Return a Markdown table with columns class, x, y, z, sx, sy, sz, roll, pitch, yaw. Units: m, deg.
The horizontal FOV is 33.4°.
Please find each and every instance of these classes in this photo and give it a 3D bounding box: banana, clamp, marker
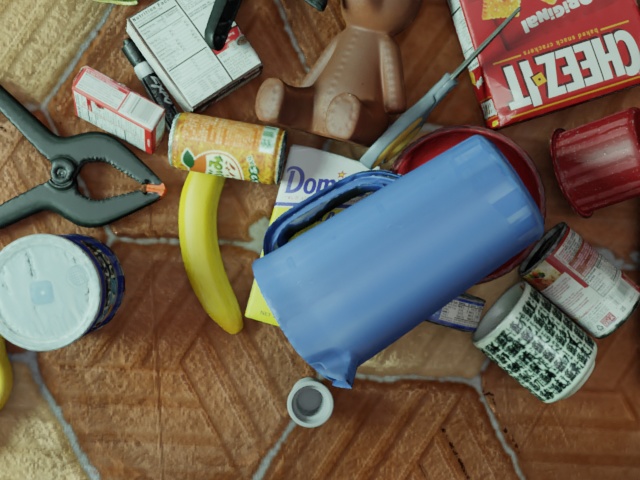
| class | x | y | z | sx | sy | sz | roll | pitch | yaw |
| --- | --- | --- | --- | --- | --- | --- | --- | --- | --- |
| banana | -0.105 | -0.007 | 1.050 | 0.069 | 0.037 | 0.198 | 3 | 90 | 0 |
| clamp | -0.255 | -0.074 | 1.046 | 0.210 | 0.036 | 0.164 | 2 | 90 | -4 |
| clamp | -0.055 | -0.265 | 1.014 | 0.120 | 0.039 | 0.171 | -8 | 68 | 8 |
| marker | -0.161 | -0.146 | 1.057 | 0.020 | 0.020 | 0.121 | -30 | 91 | -1 |

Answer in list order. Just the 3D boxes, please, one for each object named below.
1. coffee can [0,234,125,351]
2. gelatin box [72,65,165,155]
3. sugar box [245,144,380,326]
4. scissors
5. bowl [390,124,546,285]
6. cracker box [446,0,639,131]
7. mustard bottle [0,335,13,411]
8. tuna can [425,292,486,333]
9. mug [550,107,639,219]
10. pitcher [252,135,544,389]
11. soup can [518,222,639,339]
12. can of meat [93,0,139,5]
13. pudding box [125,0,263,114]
| class | x | y | z | sx | sy | sz | roll | pitch | yaw |
| --- | --- | --- | --- | --- | --- | --- | --- | --- | --- |
| coffee can | -0.243 | 0.045 | 0.996 | 0.103 | 0.140 | 0.103 | 0 | 91 | -2 |
| gelatin box | -0.193 | -0.125 | 1.028 | 0.089 | 0.073 | 0.030 | 29 | 74 | -1 |
| sugar box | -0.007 | 0.001 | 1.049 | 0.093 | 0.048 | 0.176 | 14 | 91 | -1 |
| scissors | 0.114 | -0.138 | 1.017 | 0.201 | 0.096 | 0.016 | -44 | 84 | -4 |
| bowl | 0.138 | -0.029 | 1.030 | 0.162 | 0.055 | 0.162 | 1 | 100 | 8 |
| cracker box | 0.214 | -0.232 | 1.038 | 0.164 | 0.072 | 0.214 | -18 | 92 | -1 |
| mustard bottle | -0.347 | 0.122 | 1.035 | 0.096 | 0.058 | 0.191 | 1 | 90 | -1 |
| tuna can | 0.115 | 0.062 | 1.032 | 0.086 | 0.086 | 0.034 | 16 | 92 | -2 |
| mug | 0.281 | -0.083 | 1.025 | 0.082 | 0.117 | 0.093 | -20 | 118 | 33 |
| pitcher | 0.066 | 0.006 | 0.953 | 0.243 | 0.145 | 0.149 | -33 | 98 | 5 |
| soup can | 0.255 | 0.040 | 1.044 | 0.102 | 0.068 | 0.068 | 40 | 89 | -2 |
| can of meat | -0.201 | -0.278 | 1.014 | 0.057 | 0.102 | 0.084 | 6 | 88 | -1 |
| pudding box | -0.122 | -0.189 | 1.041 | 0.090 | 0.039 | 0.113 | -35 | 88 | -12 |
